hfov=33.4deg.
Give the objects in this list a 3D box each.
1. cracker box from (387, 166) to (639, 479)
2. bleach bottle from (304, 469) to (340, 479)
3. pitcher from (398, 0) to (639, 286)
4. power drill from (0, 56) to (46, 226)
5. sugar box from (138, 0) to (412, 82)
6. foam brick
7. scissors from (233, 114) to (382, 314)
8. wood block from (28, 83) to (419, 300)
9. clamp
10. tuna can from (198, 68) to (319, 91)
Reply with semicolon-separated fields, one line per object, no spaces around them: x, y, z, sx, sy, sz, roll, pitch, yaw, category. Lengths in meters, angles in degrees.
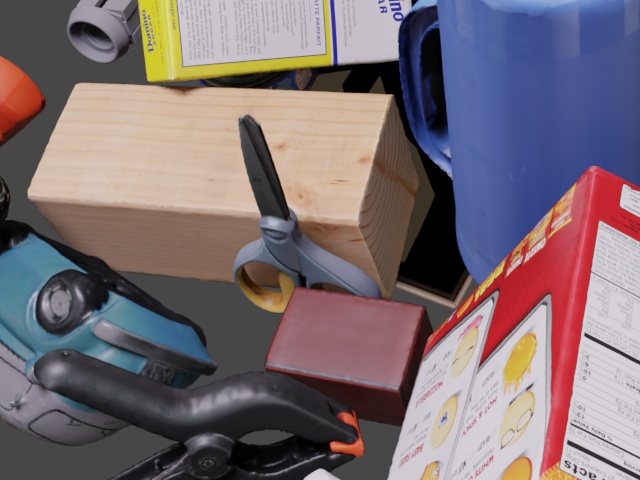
0.085;0.100;0.448;0.072;0.164;0.213;26;51;-7;cracker box
-0.071;0.174;0.535;0.251;0.068;0.102;-23;55;-1;bleach bottle
0.113;-0.075;0.528;0.149;0.243;0.145;-10;55;8;pitcher
-0.238;-0.037;0.670;0.185;0.057;0.187;-27;31;29;power drill
-0.025;-0.152;0.668;0.175;0.093;0.048;-10;11;-32;sugar box
0.018;0.064;0.584;0.078;0.053;0.051;8;61;20;foam brick
-0.004;0.001;0.556;0.096;0.202;0.016;18;65;-1;scissors
-0.055;-0.032;0.646;0.206;0.090;0.090;5;59;20;wood block
-0.064;0.097;0.550;0.171;0.120;0.039;-11;38;-5;clamp
-0.045;-0.127;0.739;0.086;0.033;0.086;-8;57;12;tuna can
